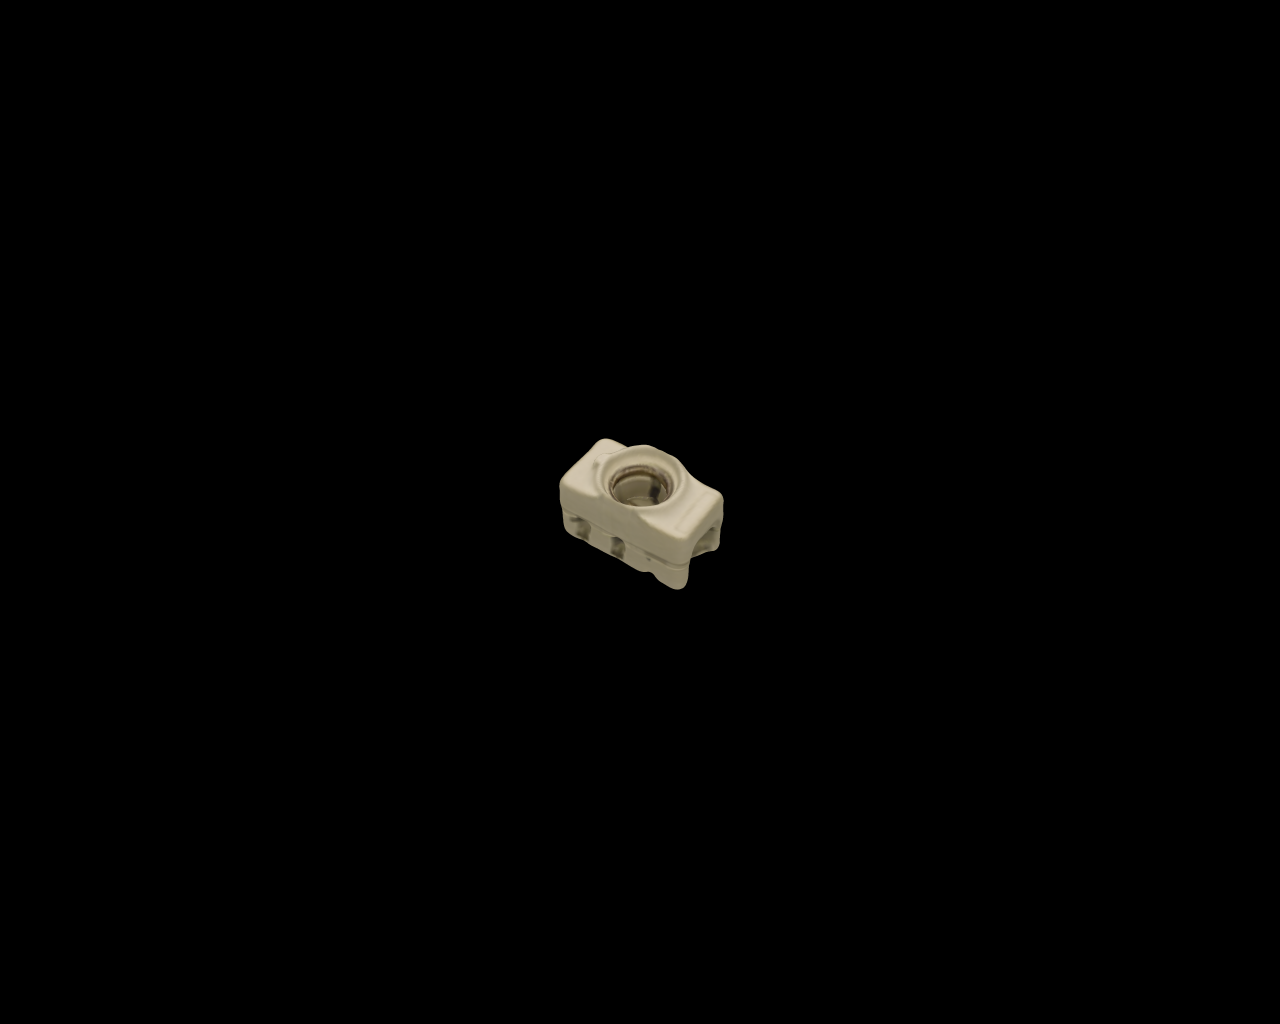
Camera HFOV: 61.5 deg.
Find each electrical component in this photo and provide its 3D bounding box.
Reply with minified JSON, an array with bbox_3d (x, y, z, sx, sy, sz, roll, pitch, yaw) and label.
[{"bbox_3d":[0.001,-0.003,0.650,0.089,0.055,0.050,27,53,22],"label":"electrical component"}]
